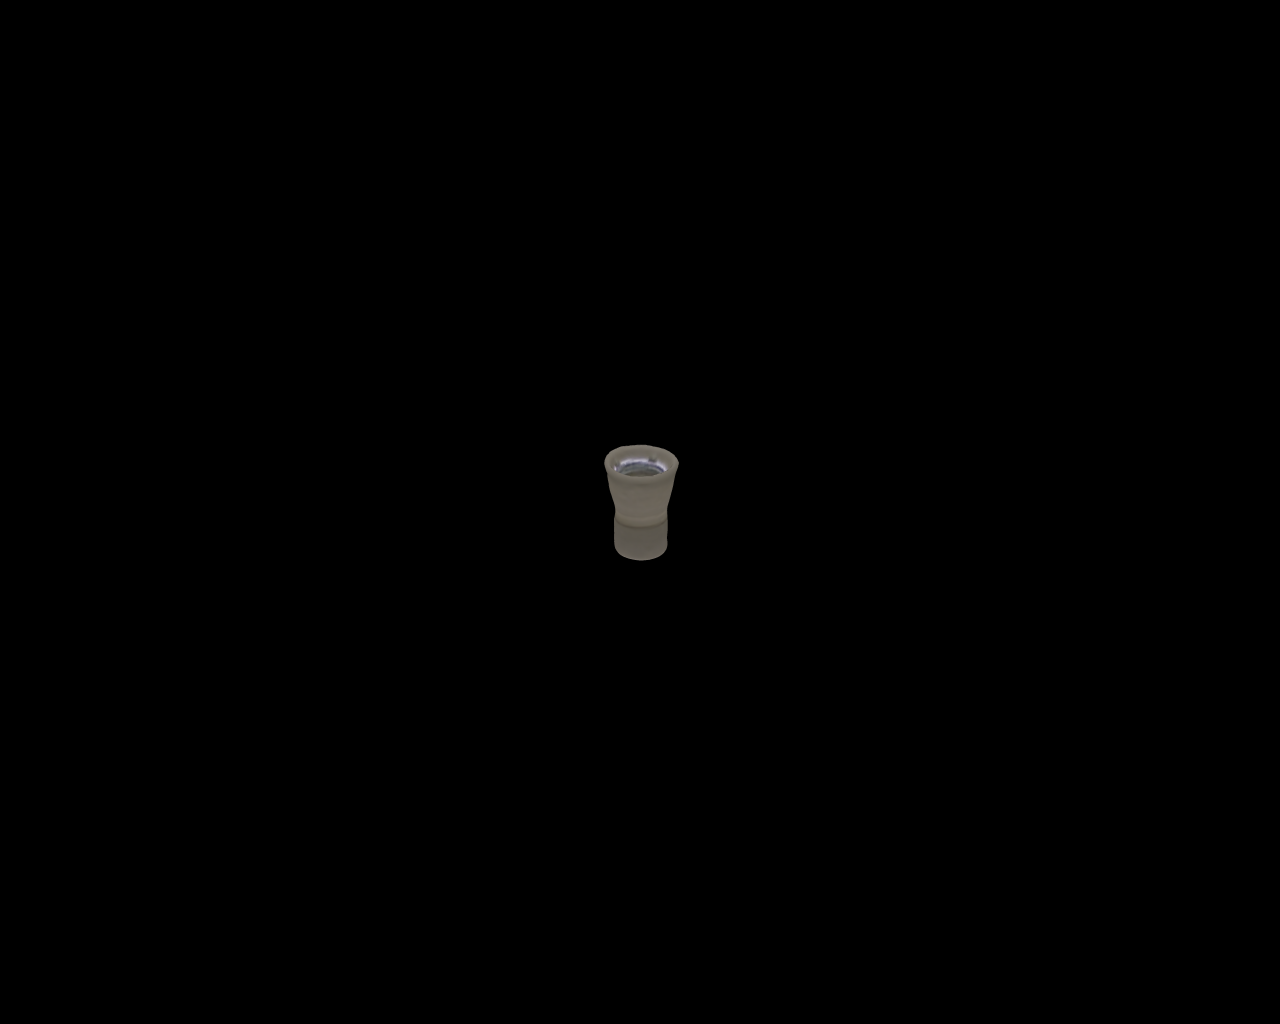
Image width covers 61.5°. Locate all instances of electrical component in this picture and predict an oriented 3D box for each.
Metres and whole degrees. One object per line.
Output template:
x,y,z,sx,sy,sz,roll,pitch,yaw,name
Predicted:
0.001,-0.003,0.650,0.044,0.065,0.044,0,28,0,electrical component
